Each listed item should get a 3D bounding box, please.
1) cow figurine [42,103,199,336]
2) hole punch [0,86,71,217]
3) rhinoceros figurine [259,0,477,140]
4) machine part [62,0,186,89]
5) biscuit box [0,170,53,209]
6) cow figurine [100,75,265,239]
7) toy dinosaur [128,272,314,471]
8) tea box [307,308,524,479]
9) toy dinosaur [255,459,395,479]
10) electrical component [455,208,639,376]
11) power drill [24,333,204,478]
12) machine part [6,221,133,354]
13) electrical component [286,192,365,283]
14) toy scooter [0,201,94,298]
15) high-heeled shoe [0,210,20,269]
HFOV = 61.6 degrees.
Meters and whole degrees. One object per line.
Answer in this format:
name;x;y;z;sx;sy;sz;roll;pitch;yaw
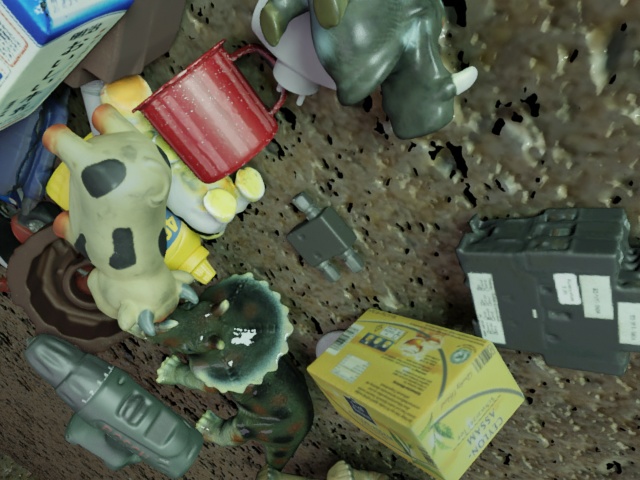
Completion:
cow figurine;-0.167;-0.003;0.472;0.127;0.085;0.194;34;132;18
hole punch;-0.322;-0.111;0.539;0.116;0.092;0.142;33;101;34
rhinoceros figurine;0.023;-0.147;0.309;0.073;0.112;0.190;-3;113;56
machine part;-0.193;-0.234;0.393;0.201;0.087;0.201;38;140;1
biscuit box;-0.374;-0.135;0.623;0.063;0.059;0.202;21;135;18
cow figurine;-0.141;-0.076;0.512;0.167;0.068;0.098;46;143;-7
toy dinosaur;-0.077;0.188;0.666;0.192;0.131;0.404;-3;130;37
tea box;0.074;0.125;0.471;0.068;0.098;0.170;57;160;-19
toy dinosaur;0.013;0.363;0.707;0.198;0.105;0.471;25;145;-31
electrical component;0.178;0.037;0.393;0.134;0.058;0.114;3;129;33
power drill;-0.261;0.210;0.662;0.232;0.086;0.207;36;137;-7
machine part;-0.270;0.047;0.642;0.179;0.179;0.056;59;177;-22
electrical component;-0.001;-0.002;0.509;0.094;0.021;0.063;50;137;-13
toy scooter;-0.338;0.047;0.697;0.135;0.075;0.183;-39;116;8
high-heeled shoe;-0.433;0.028;0.799;0.249;0.086;0.145;41;145;-2
